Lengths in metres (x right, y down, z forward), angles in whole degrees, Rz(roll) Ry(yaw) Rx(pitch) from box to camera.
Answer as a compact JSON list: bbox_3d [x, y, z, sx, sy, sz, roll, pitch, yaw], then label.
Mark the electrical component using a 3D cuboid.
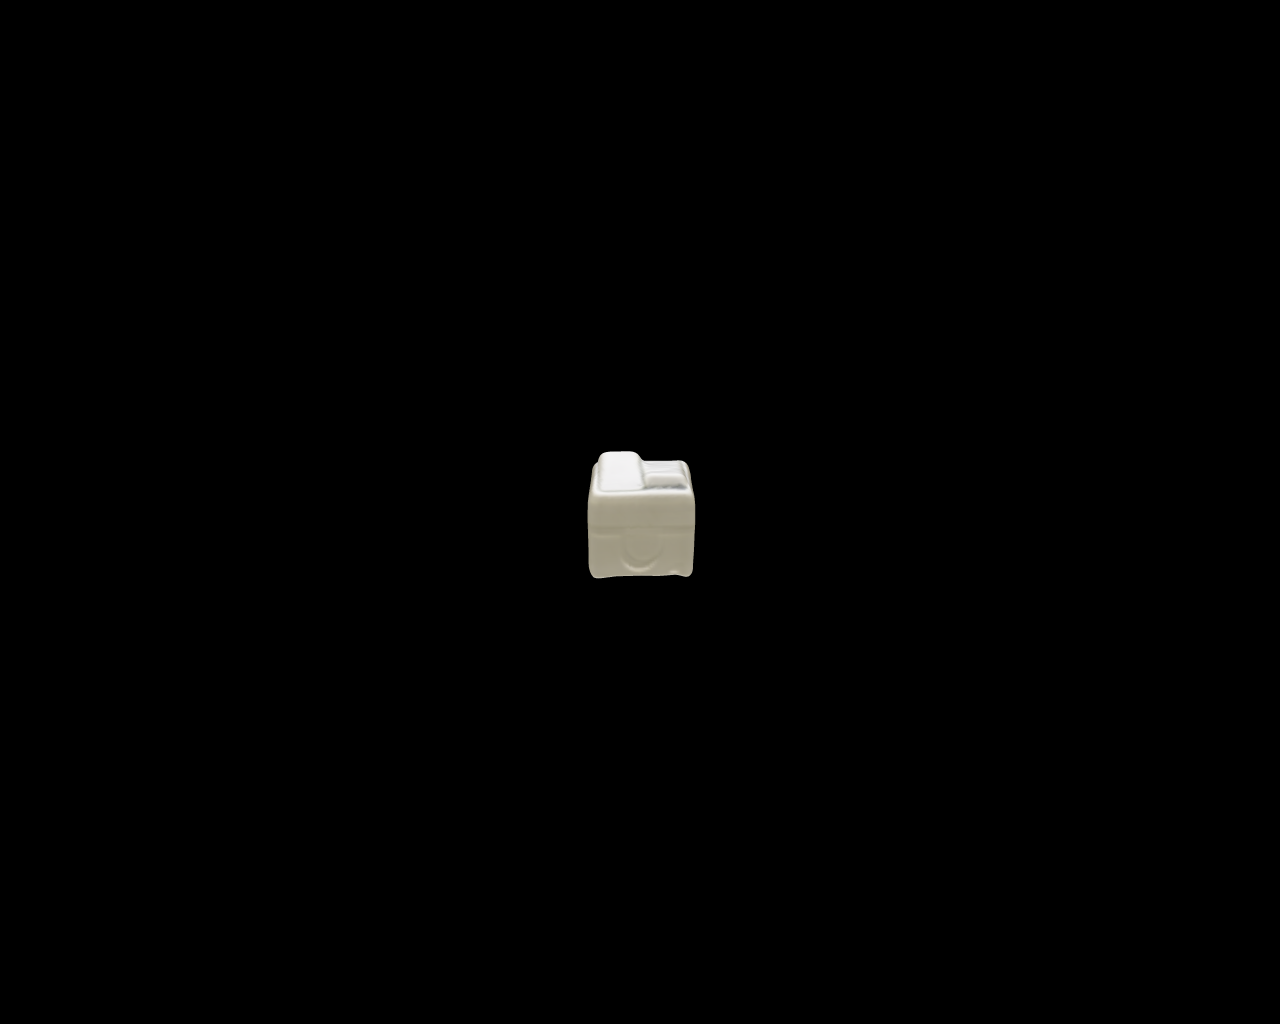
[{"bbox_3d":[0.001,-0.003,0.650,0.062,0.061,0.096,0,17,0],"label":"electrical component"}]
